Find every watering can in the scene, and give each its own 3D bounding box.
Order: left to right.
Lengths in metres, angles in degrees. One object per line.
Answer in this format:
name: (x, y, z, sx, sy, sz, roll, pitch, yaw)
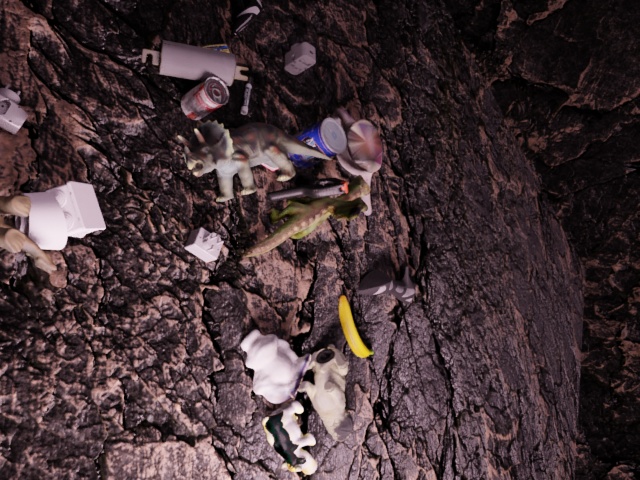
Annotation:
watering can: (0.122, -0.233, 1.549, 0.104, 0.225, 0.345, -23, 99, -11)

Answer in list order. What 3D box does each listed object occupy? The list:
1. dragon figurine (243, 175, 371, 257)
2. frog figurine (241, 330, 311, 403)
dragon figurine: (0.004, -0.066, 1.312, 0.418, 0.241, 0.121, -46, 116, -49)
frog figurine: (-0.114, 0.284, 1.164, 0.159, 0.120, 0.140, 26, 59, 3)
